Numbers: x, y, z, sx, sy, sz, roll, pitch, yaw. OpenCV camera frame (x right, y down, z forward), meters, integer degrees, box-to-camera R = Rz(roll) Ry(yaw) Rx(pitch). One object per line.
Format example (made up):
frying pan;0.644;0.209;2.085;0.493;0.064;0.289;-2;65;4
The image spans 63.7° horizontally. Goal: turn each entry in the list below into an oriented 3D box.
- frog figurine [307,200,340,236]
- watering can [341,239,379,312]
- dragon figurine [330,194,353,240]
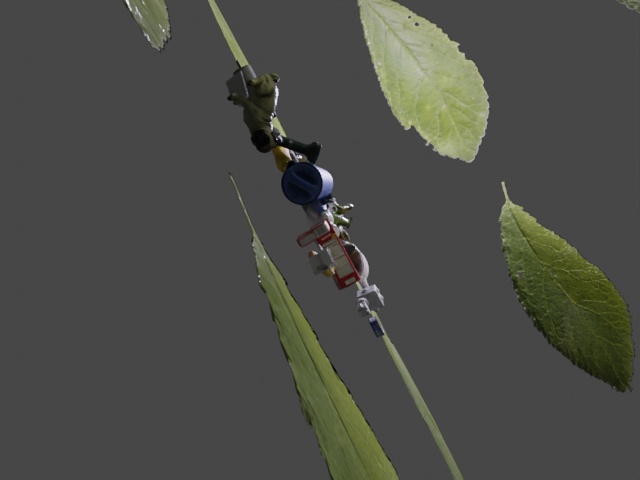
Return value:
frog figurine;0.008;-0.052;1.794;0.135;0.122;0.162;133;-35;-65
watering can;0.168;0.142;2.226;0.352;0.104;0.222;66;8;17
dragon figurine;0.006;-0.102;2.021;0.241;0.120;0.420;36;35;-20
